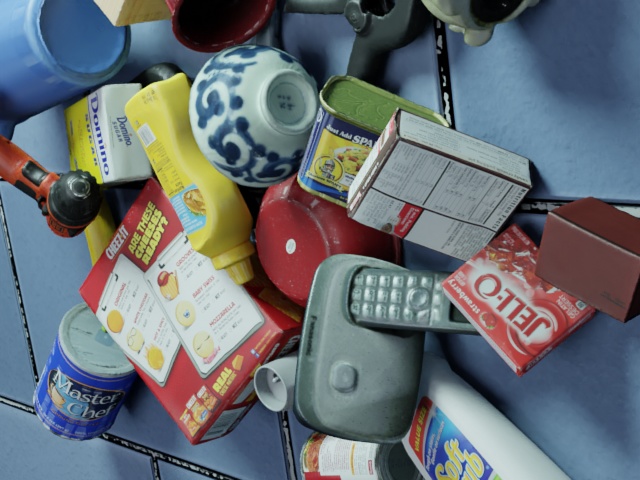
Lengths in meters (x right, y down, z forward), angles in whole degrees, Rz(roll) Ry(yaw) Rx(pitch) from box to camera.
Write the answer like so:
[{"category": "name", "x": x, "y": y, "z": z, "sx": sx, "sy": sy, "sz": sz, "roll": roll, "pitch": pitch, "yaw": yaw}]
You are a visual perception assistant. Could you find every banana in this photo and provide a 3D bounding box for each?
[{"category": "banana", "x": -0.238, "y": 0.012, "z": 1.180, "sx": 0.070, "sy": 0.037, "sz": 0.198, "roll": 100, "pitch": 156, "yaw": -72}]

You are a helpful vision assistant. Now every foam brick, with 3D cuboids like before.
[{"category": "foam brick", "x": 0.197, "y": 0.012, "z": 0.735, "sx": 0.078, "sy": 0.051, "sz": 0.053, "roll": 32, "pitch": 127, "yaw": 35}]

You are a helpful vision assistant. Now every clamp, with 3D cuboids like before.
[{"category": "clamp", "x": -0.122, "y": -0.123, "z": 1.017, "sx": 0.210, "sy": 0.036, "sz": 0.165, "roll": 37, "pitch": 139, "yaw": 36}, {"category": "clamp", "x": 0.032, "y": -0.184, "z": 0.842, "sx": 0.120, "sy": 0.039, "sz": 0.172, "roll": 54, "pitch": 138, "yaw": 10}]

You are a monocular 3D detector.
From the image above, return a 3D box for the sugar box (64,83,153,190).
[{"category": "sugar box", "x": -0.218, "y": -0.101, "z": 1.084, "sx": 0.176, "sy": 0.048, "sz": 0.093, "roll": 177, "pitch": 86, "yaw": -67}]

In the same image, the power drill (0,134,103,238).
[{"category": "power drill", "x": -0.298, "y": -0.077, "z": 1.056, "sx": 0.187, "sy": 0.057, "sz": 0.185, "roll": 41, "pitch": 161, "yaw": -7}]

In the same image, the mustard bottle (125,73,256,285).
[{"category": "mustard bottle", "x": -0.108, "y": -0.048, "z": 0.960, "sx": 0.096, "sy": 0.058, "sz": 0.191, "roll": -20, "pitch": 95, "yaw": 63}]

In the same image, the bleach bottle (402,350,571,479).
[{"category": "bleach bottle", "x": 0.120, "y": 0.179, "z": 0.872, "sx": 0.251, "sy": 0.067, "sz": 0.103, "roll": 45, "pitch": 130, "yaw": 28}]

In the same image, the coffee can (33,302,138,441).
[{"category": "coffee can", "x": -0.264, "y": 0.152, "z": 1.229, "sx": 0.103, "sy": 0.102, "sz": 0.140, "roll": 50, "pitch": 135, "yaw": 20}]

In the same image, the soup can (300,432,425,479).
[{"category": "soup can", "x": 0.040, "y": 0.200, "z": 0.957, "sx": 0.102, "sy": 0.068, "sz": 0.068, "roll": -14, "pitch": 95, "yaw": 47}]

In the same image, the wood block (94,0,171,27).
[{"category": "wood block", "x": -0.138, "y": -0.299, "z": 0.937, "sx": 0.091, "sy": 0.090, "sz": 0.206, "roll": 51, "pitch": 134, "yaw": 19}]

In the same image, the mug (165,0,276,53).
[{"category": "mug", "x": -0.104, "y": -0.220, "z": 0.896, "sx": 0.093, "sy": 0.117, "sz": 0.081, "roll": -54, "pitch": 51, "yaw": 38}]

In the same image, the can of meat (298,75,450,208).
[{"category": "can of meat", "x": 0.039, "y": -0.069, "z": 0.844, "sx": 0.102, "sy": 0.057, "sz": 0.084, "roll": 23, "pitch": 128, "yaw": 4}]

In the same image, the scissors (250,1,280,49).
[{"category": "scissors", "x": -0.058, "y": -0.191, "z": 0.949, "sx": 0.096, "sy": 0.016, "sz": 0.202, "roll": 8, "pitch": 111, "yaw": 44}]

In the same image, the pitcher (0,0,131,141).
[{"category": "pitcher", "x": -0.293, "y": -0.204, "z": 1.085, "sx": 0.243, "sy": 0.144, "sz": 0.149, "roll": -4, "pitch": 133, "yaw": 53}]

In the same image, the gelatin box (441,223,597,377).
[{"category": "gelatin box", "x": 0.145, "y": 0.044, "z": 0.785, "sx": 0.089, "sy": 0.073, "sz": 0.030, "roll": 49, "pitch": 177, "yaw": 21}]

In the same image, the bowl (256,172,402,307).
[{"category": "bowl", "x": -0.006, "y": 0.001, "z": 0.939, "sx": 0.162, "sy": 0.055, "sz": 0.162, "roll": 19, "pitch": 117, "yaw": 41}]

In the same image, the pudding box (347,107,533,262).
[{"category": "pudding box", "x": 0.088, "y": -0.038, "z": 0.794, "sx": 0.039, "sy": 0.113, "sz": 0.090, "roll": -87, "pitch": 21, "yaw": -47}]

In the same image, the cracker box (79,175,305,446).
[{"category": "cracker box", "x": -0.123, "y": 0.066, "z": 1.051, "sx": 0.214, "sy": 0.071, "sz": 0.164, "roll": 48, "pitch": 117, "yaw": 23}]
